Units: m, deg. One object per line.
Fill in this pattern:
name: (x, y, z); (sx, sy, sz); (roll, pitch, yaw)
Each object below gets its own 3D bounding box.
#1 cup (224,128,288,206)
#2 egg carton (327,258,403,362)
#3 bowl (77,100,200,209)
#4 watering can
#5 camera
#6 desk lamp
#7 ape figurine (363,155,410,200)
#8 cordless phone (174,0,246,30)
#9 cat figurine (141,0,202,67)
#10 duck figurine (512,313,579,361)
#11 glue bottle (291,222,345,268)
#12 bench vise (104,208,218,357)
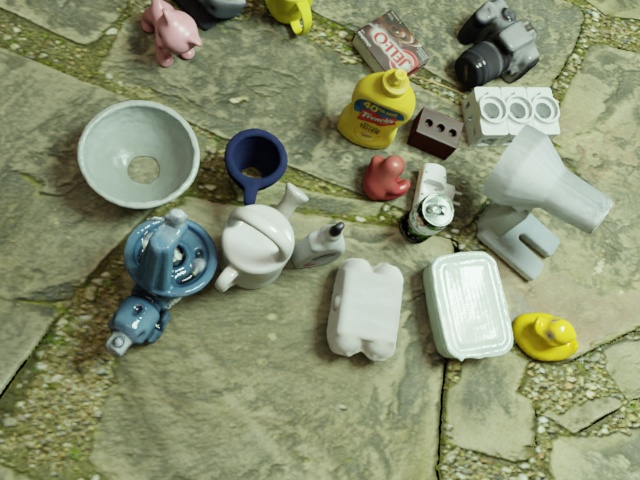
cup: (-0.101, -0.096, 0.862); (0.092, 0.095, 0.118); (8, 74, -10)
egg carton: (0.068, 0.103, 0.860); (0.107, 0.069, 0.150); (11, 74, -9)
bowl: (-0.261, -0.115, 0.842); (0.167, 0.074, 0.167); (3, 75, -12)
watering can: (-0.084, -0.005, 0.790); (0.101, 0.194, 0.173); (17, 73, -7)
camera: (0.301, -0.342, 1.012); (0.137, 0.100, 0.143); (-33, 84, -18)
desk lamp: (0.329, -0.056, 0.884); (0.203, 0.213, 0.118); (41, 71, 0)
ape figurine: (0.109, -0.105, 0.912); (0.076, 0.092, 0.078); (-27, 83, -17)
cordless phone: (-0.182, -0.434, 0.885); (0.147, 0.185, 0.094); (40, 71, 0)
cat figurine: (-0.230, -0.332, 0.883); (0.067, 0.117, 0.128); (-26, 82, -17)
duck figurine: (0.369, 0.151, 0.906); (0.104, 0.086, 0.077); (26, 72, -5)
glue bottle: (0.008, 0.003, 0.819); (0.078, 0.173, 0.037); (-15, 79, -15)
bench vise: (-0.199, 0.051, 0.736); (0.121, 0.219, 0.207); (12, 73, -9)
